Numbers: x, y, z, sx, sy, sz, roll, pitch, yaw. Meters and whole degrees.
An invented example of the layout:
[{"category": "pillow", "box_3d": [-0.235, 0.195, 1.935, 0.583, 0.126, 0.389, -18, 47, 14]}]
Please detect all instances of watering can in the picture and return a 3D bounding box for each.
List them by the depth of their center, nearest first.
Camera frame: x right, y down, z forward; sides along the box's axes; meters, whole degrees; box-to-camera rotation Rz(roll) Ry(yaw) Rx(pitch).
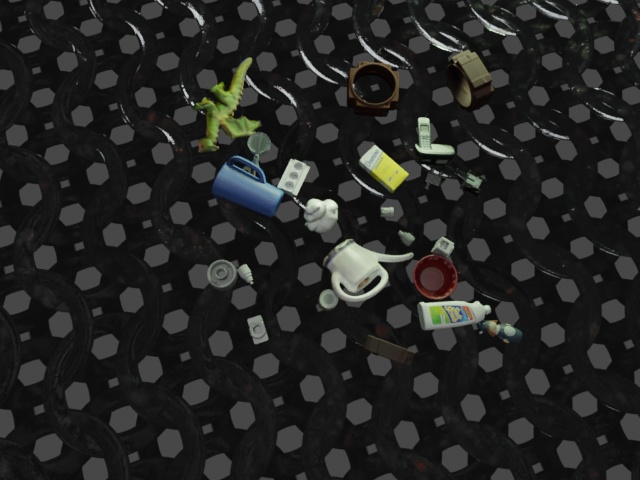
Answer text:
[{"category": "watering can", "box_3d": [0.160, 0.084, 1.838, 0.352, 0.101, 0.227, -34, 67, -32]}]

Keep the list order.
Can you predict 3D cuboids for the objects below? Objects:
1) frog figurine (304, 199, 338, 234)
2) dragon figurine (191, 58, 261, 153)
[{"category": "frog figurine", "box_3d": [0.006, -0.093, 1.851, 0.138, 0.158, 0.123, -36, 82, -10]}, {"category": "dragon figurine", "box_3d": [-0.337, -0.498, 1.992, 0.413, 0.122, 0.241, -46, 99, -11]}]
